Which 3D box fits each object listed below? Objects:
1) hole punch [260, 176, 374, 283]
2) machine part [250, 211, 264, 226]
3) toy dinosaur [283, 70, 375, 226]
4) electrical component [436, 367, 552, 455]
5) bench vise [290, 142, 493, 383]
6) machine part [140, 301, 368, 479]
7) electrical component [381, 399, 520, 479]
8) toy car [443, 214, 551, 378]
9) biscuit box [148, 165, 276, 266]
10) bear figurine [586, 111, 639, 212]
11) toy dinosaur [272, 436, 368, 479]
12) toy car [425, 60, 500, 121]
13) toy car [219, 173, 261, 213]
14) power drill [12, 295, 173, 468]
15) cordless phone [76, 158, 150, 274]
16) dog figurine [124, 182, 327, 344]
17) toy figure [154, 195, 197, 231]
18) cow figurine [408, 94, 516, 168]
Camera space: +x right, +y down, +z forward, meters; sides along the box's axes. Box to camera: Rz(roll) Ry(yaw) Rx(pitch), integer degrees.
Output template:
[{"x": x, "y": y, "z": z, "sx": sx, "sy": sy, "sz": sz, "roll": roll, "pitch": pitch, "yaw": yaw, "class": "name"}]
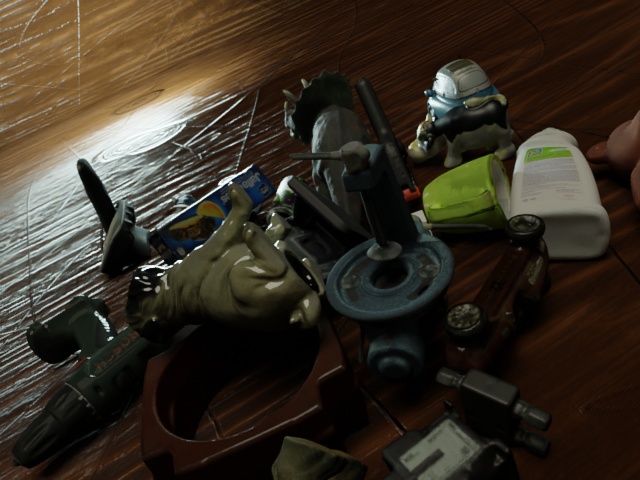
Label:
[{"x": -0.001, "y": -0.002, "z": 0.636, "sx": 0.142, "sy": 0.115, "sz": 0.092, "roll": 40, "pitch": 101, "yaw": 29, "class": "hole punch"}, {"x": -0.104, "y": 0.004, "z": 0.793, "sx": 0.084, "sy": 0.039, "sz": 0.139, "roll": -47, "pitch": 18, "yaw": 12, "class": "machine part"}, {"x": 0.030, "y": -0.130, "z": 0.794, "sx": 0.131, "sy": 0.192, "sz": 0.405, "roll": -24, "pitch": 30, "yaw": 4, "class": "toy dinosaur"}, {"x": 0.139, "y": 0.136, "z": 0.435, "sx": 0.094, "sy": 0.063, "sz": 0.021, "roll": 18, "pitch": 49, "yaw": 36, "class": "electrical component"}, {"x": 0.071, "y": 0.002, "z": 0.516, "sx": 0.129, "sy": 0.240, "sz": 0.224, "roll": -2, "pitch": 39, "yaw": 30, "class": "bench vise"}, {"x": -0.067, "y": 0.149, "z": 0.534, "sx": 0.201, "sy": 0.087, "sz": 0.202, "roll": -24, "pitch": 30, "yaw": -2, "class": "machine part"}, {"x": 0.084, "y": 0.187, "z": 0.411, "sx": 0.119, "sy": 0.047, "sz": 0.075, "roll": -36, "pitch": 33, "yaw": -19, "class": "electrical component"}, {"x": 0.178, "y": 0.056, "z": 0.511, "sx": 0.053, "sy": 0.089, "sz": 0.202, "roll": 10, "pitch": 42, "yaw": 42, "class": "toy car"}, {"x": -0.163, "y": -0.040, "z": 0.831, "sx": 0.203, "sy": 0.059, "sz": 0.063, "roll": -41, "pitch": 8, "yaw": -31, "class": "biscuit box"}, {"x": 0.382, "y": -0.099, "z": 0.584, "sx": 0.120, "sy": 0.131, "sz": 0.196, "roll": -12, "pitch": 38, "yaw": 9, "class": "bear figurine"}, {"x": -0.014, "y": 0.225, "z": 0.318, "sx": 0.472, "sy": 0.105, "sz": 0.198, "roll": 4, "pitch": 62, "yaw": 39, "class": "toy dinosaur"}, {"x": 0.246, "y": -0.258, "z": 0.935, "sx": 0.109, "sy": 0.102, "sz": 0.162, "roll": -24, "pitch": 29, "yaw": 0, "class": "toy car"}, {"x": -0.174, "y": -0.039, "z": 0.900, "sx": 0.056, "sy": 0.073, "sz": 0.202, "roll": 9, "pitch": 43, "yaw": 47, "class": "toy car"}, {"x": -0.306, "y": 0.155, "z": 0.686, "sx": 0.232, "sy": 0.085, "sz": 0.208, "roll": -39, "pitch": 31, "yaw": -28, "class": "power drill"}, {"x": -0.375, "y": -0.047, "z": 0.940, "sx": 0.089, "sy": 0.184, "sz": 0.147, "roll": -21, "pitch": 30, "yaw": -5, "class": "cordless phone"}, {"x": -0.101, "y": 0.065, "z": 0.534, "sx": 0.190, "sy": 0.121, "sz": 0.172, "roll": -43, "pitch": 40, "yaw": 9, "class": "dog figurine"}, {"x": -0.252, "y": -0.032, "z": 0.956, "sx": 0.058, "sy": 0.064, "sz": 0.154, "roll": -50, "pitch": 17, "yaw": 25, "class": "toy figure"}, {"x": 0.208, "y": -0.166, "z": 0.825, "sx": 0.168, "sy": 0.098, "sz": 0.068, "roll": -5, "pitch": 42, "yaw": 28, "class": "cow figurine"}]
